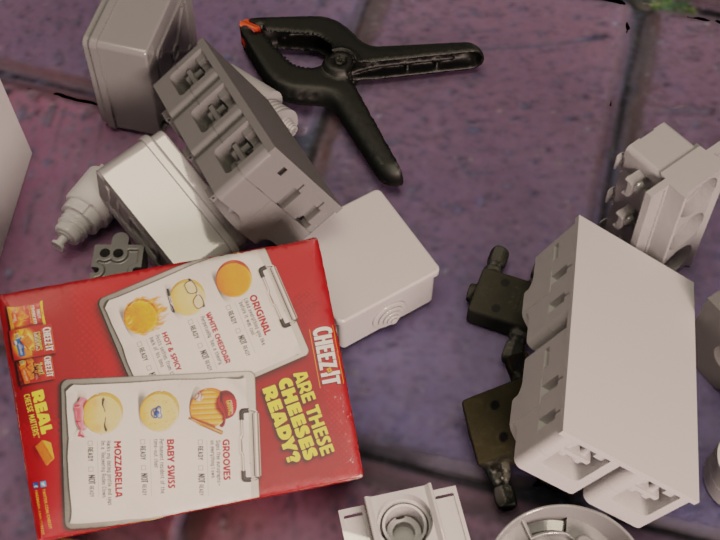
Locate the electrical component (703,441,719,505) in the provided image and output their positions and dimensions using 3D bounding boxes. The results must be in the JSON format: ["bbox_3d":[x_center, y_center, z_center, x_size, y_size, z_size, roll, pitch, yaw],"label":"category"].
[{"bbox_3d":[0.298,0.103,0.739,0.138,0.073,0.052,-38,65,-21],"label":"electrical component"}]

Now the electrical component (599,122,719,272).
[{"bbox_3d":[0.223,-0.047,0.804,0.079,0.121,0.063,-33,61,-18],"label":"electrical component"}]

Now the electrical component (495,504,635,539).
[{"bbox_3d":[0.128,0.200,0.685,0.099,0.064,0.099,0,58,0],"label":"electrical component"}]

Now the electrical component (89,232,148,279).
[{"bbox_3d":[-0.178,0.015,0.807,0.048,0.055,0.066,0,58,1],"label":"electrical component"}]

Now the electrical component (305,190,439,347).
[{"bbox_3d":[0.000,0.000,0.819,0.100,0.048,0.099,-28,62,-16],"label":"electrical component"}]

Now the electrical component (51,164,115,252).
[{"bbox_3d":[-0.217,-0.047,0.855,0.040,0.040,0.078,25,62,15],"label":"electrical component"}]

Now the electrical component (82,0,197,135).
[{"bbox_3d":[-0.181,-0.188,0.902,0.056,0.108,0.108,12,59,5],"label":"electrical component"}]

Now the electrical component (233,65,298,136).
[{"bbox_3d":[-0.087,-0.136,0.907,0.081,0.043,0.043,33,64,19],"label":"electrical component"}]

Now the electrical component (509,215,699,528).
[{"bbox_3d":[0.168,0.068,0.733,0.105,0.060,0.186,28,46,-15],"label":"electrical component"}]

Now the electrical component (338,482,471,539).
[{"bbox_3d":[0.037,0.207,0.683,0.079,0.063,0.121,-11,59,-6],"label":"electrical component"}]

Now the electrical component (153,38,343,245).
[{"bbox_3d":[-0.089,-0.091,0.803,0.062,0.089,0.150,-41,49,8],"label":"electrical component"}]

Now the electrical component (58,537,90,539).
[{"bbox_3d":[-0.200,0.194,0.710,0.061,0.035,0.035,5,59,6],"label":"electrical component"}]

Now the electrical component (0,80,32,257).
[{"bbox_3d":[-0.316,-0.050,0.819,0.060,0.105,0.186,4,58,3],"label":"electrical component"}]

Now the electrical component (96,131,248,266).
[{"bbox_3d":[-0.141,-0.040,0.812,0.057,0.078,0.113,-38,85,-17],"label":"electrical component"}]
